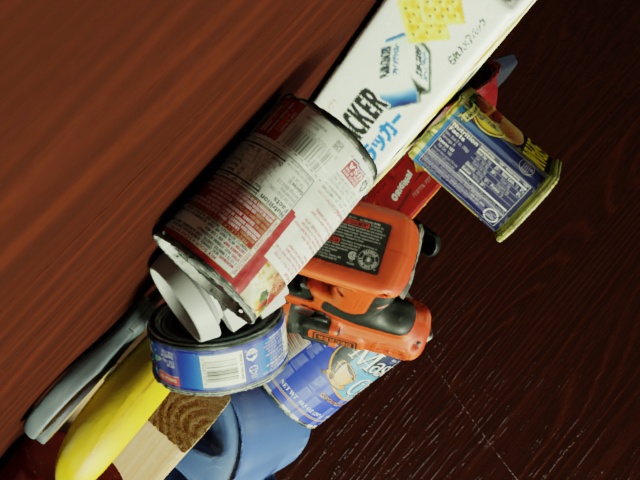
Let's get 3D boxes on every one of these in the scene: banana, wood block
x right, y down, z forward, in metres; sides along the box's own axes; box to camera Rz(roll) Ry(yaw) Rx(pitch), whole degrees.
[{"bbox_3d":[-0.119,0.094,0.698,0.070,0.037,0.197,-42,-173,46],"label":"banana"},{"bbox_3d":[-0.171,0.173,0.813,0.206,0.091,0.090,-50,179,26],"label":"wood block"}]

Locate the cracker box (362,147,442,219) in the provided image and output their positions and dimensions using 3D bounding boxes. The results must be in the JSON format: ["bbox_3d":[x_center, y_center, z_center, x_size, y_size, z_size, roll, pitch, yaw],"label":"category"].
[{"bbox_3d":[-0.006,0.001,0.940,0.214,0.072,0.164,-31,-167,50],"label":"cracker box"}]

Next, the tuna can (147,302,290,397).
[{"bbox_3d":[-0.062,0.060,0.654,0.086,0.086,0.034,-47,136,-58],"label":"tuna can"}]

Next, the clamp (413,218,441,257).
[{"bbox_3d":[0.034,-0.049,1.162,0.210,0.164,0.036,-111,-140,-66],"label":"clamp"}]

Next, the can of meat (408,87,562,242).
[{"bbox_3d":[0.111,-0.054,0.718,0.057,0.084,0.102,-49,178,19],"label":"can of meat"}]

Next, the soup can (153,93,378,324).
[{"bbox_3d":[-0.027,-0.017,0.550,0.102,0.068,0.068,-49,179,-11],"label":"soup can"}]

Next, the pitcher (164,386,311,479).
[{"bbox_3d":[-0.087,0.183,0.976,0.242,0.145,0.149,14,89,-72],"label":"pitcher"}]

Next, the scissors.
[{"bbox_3d":[-0.121,0.055,0.670,0.202,0.016,0.096,-49,179,8],"label":"scissors"}]

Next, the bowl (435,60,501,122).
[{"bbox_3d":[0.105,-0.111,1.009,0.162,0.055,0.162,-24,-164,7],"label":"bowl"}]

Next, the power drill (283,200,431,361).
[{"bbox_3d":[-0.007,0.023,0.735,0.188,0.184,0.057,90,15,-72],"label":"power drill"}]

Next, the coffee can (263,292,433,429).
[{"bbox_3d":[0.018,0.091,0.981,0.140,0.103,0.102,-39,-179,11],"label":"coffee can"}]

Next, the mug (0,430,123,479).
[{"bbox_3d":[-0.175,0.190,0.716,0.081,0.117,0.093,-54,173,13],"label":"mug"}]
